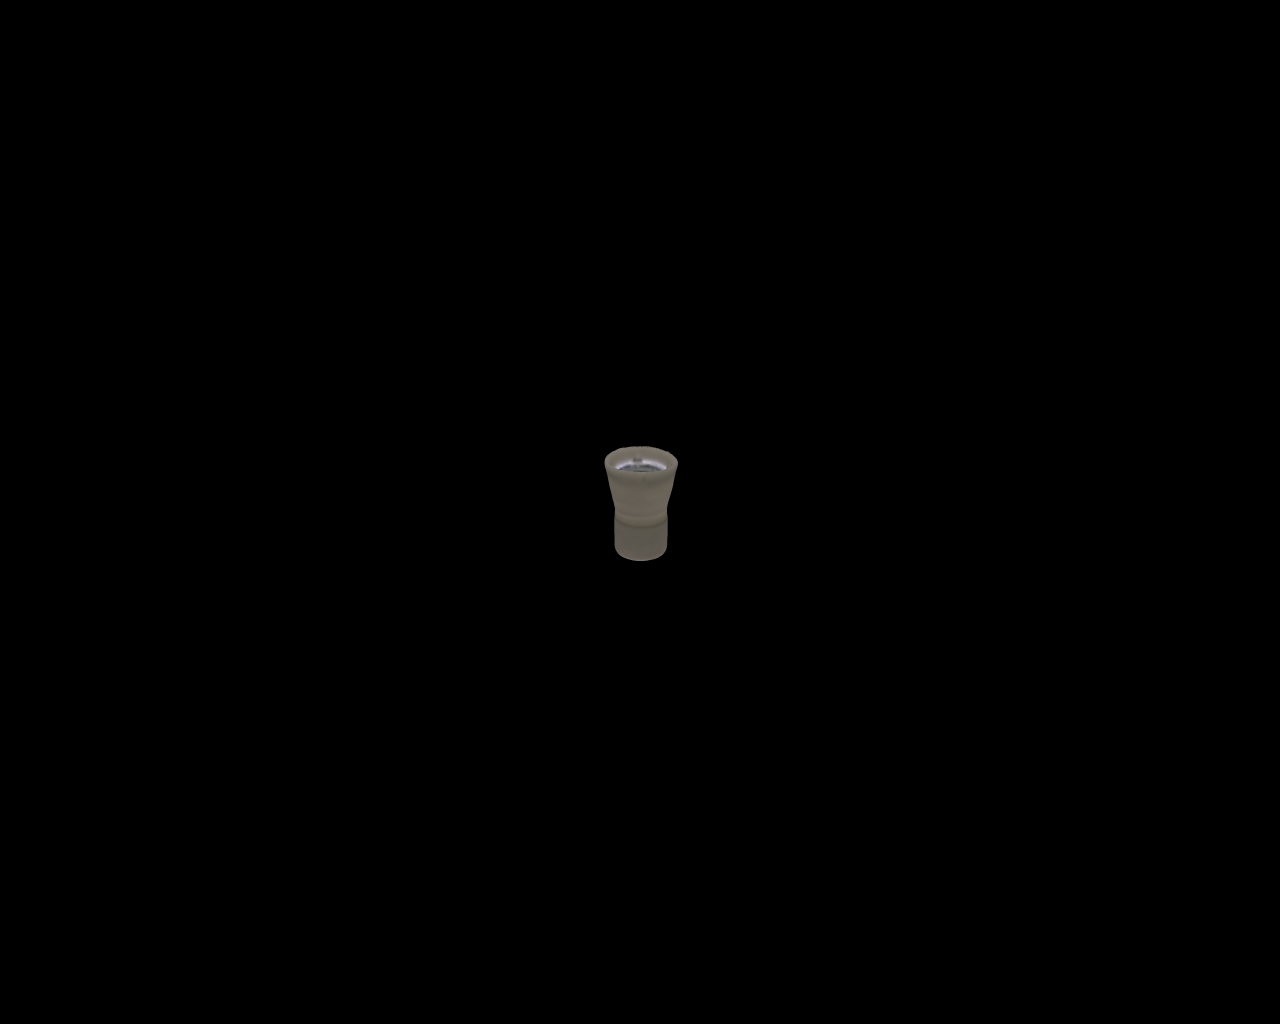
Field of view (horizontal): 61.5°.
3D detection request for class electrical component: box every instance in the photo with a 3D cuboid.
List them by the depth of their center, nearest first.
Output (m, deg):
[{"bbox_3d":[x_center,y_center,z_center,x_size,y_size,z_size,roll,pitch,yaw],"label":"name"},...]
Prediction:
[{"bbox_3d":[0.001,-0.003,0.650,0.044,0.065,0.044,0,26,0],"label":"electrical component"}]
